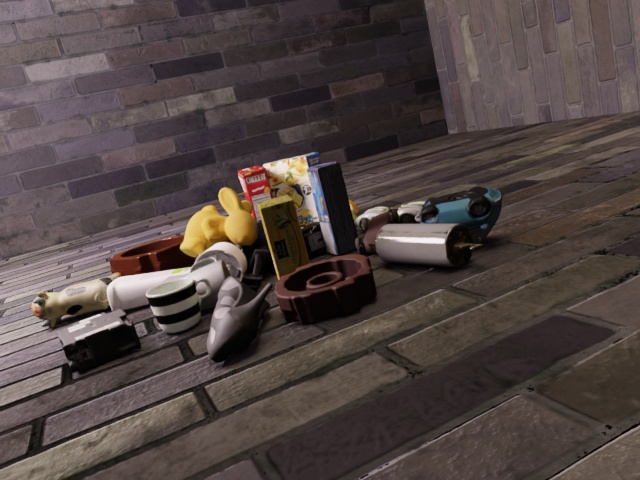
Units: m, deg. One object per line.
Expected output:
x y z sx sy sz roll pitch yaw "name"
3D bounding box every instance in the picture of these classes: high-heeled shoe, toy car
-0.147 0.133 0.861 0.145 0.086 0.249 -53 11 -24 "high-heeled shoe"
0.134 -0.017 1.196 0.089 0.053 0.202 -21 14 16 "toy car"
0.178 -0.058 1.324 0.202 0.056 0.073 -4 16 36 "toy car"
0.267 -0.036 1.011 0.162 0.102 0.109 -13 13 16 "toy car"

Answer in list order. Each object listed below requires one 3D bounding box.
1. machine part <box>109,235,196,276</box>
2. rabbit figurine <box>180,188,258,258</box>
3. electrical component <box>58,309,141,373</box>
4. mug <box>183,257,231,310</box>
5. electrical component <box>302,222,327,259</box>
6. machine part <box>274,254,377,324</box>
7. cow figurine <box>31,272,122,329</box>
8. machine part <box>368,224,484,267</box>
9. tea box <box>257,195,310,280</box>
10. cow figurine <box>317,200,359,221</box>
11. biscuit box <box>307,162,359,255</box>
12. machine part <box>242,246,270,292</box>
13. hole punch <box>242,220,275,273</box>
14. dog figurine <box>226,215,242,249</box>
-0.428 0.055 1.418 0.202 0.087 0.201 -6 14 38 "machine part"
-0.198 -0.025 1.182 0.173 0.162 0.121 -4 -29 40 "rabbit figurine"
-0.379 0.168 0.917 0.115 0.058 0.134 -18 12 -26 "electrical component"
-0.226 0.084 1.029 0.107 0.080 0.110 -21 57 -5 "mug"
-0.003 -0.004 1.243 0.119 0.074 0.048 -19 12 -33 "electrical component"
0.010 0.080 0.889 0.179 0.056 0.179 -14 13 3 "machine part"
-0.543 0.136 1.196 0.195 0.085 0.127 -12 7 0 "cow figurine"
0.185 0.008 0.970 0.079 0.079 0.243 -23 15 -37 "machine part"
-0.067 0.005 1.042 0.068 0.169 0.098 -15 14 -7 "tea box"
0.043 -0.049 1.403 0.098 0.068 0.167 -42 -4 29 "cow figurine"
0.030 -0.070 1.194 0.063 0.202 0.059 -18 11 -24 "biscuit box"
-0.132 0.064 1.099 0.039 0.084 0.139 26 22 -8 "machine part"
-0.119 0.016 1.200 0.142 0.115 0.092 -3 24 45 "hole punch"
-0.234 0.011 1.374 0.109 0.191 0.219 4 -17 1 "dog figurine"
